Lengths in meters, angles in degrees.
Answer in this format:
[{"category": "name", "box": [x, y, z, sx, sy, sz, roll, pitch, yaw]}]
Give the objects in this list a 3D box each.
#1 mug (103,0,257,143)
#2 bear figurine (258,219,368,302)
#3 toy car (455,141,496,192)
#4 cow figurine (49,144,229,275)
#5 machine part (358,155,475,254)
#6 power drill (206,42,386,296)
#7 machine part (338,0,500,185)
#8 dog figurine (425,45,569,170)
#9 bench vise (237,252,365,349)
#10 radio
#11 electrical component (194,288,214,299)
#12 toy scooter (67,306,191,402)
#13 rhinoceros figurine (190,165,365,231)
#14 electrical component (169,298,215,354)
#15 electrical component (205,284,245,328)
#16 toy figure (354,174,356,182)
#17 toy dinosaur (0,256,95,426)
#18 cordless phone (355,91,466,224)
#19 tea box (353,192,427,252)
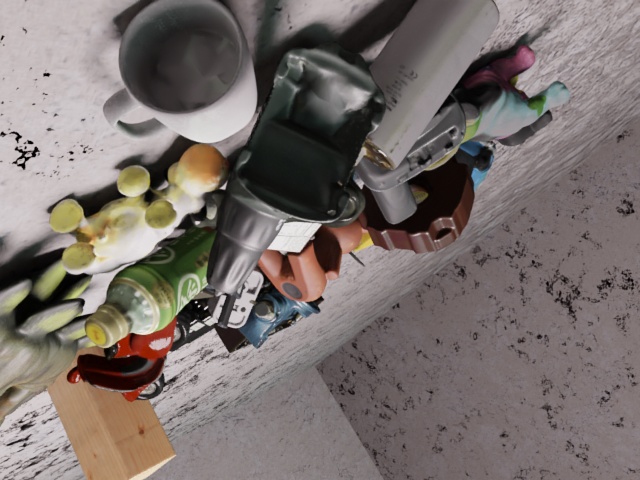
[{"category": "mug", "box": [-0.093, -0.103, 0.386, 0.109, 0.081, 0.107, -37, 172, 1]}, {"category": "bear figurine", "box": [-0.001, 0.000, 0.863, 0.196, 0.120, 0.131, -53, 132, -31]}, {"category": "toy car", "box": [0.242, -0.135, 0.939, 0.103, 0.109, 0.161, -38, 164, -47]}, {"category": "cow figurine", "box": [-0.157, -0.026, 0.510, 0.167, 0.068, 0.098, -29, 170, -6]}, {"category": "machine part", "box": [0.139, -0.063, 0.793, 0.179, 0.179, 0.056, -34, 140, 1]}, {"category": "power drill", "box": [-0.029, -0.051, 0.421, 0.207, 0.086, 0.232, 176, -62, -82]}, {"category": "machine part", "box": [0.087, -0.153, 0.499, 0.243, 0.079, 0.079, -54, 164, -1]}, {"category": "dog figurine", "box": [0.215, -0.170, 0.759, 0.219, 0.108, 0.191, -27, 167, -6]}, {"category": "bench vise", "box": [-0.045, 0.081, 0.965, 0.240, 0.129, 0.223, -45, 159, 1]}, {"category": "radio", "box": [-0.109, 0.158, 1.156, 0.131, 0.073, 0.229, -44, 161, 33]}, {"category": "electrical component", "box": [-0.184, 0.061, 0.777, 0.078, 0.045, 0.102, -7, 166, 12]}, {"category": "toy scooter", "box": [-0.263, 0.152, 0.732, 0.135, 0.075, 0.183, 8, 118, -37]}, {"category": "rhinoceros figurine", "box": [-0.045, -0.042, 0.573, 0.190, 0.112, 0.073, -1, 142, 14]}, {"category": "electrical component", "box": [-0.230, 0.134, 0.875, 0.134, 0.058, 0.115, -32, 167, -8]}, {"category": "electrical component", "box": [-0.131, 0.056, 0.733, 0.074, 0.048, 0.119, 71, 35, -76]}, {"category": "toy figure", "box": [0.002, -0.091, 0.661, 0.154, 0.058, 0.064, 13, 93, -67]}, {"category": "toy dinosaur", "box": [-0.312, 0.099, 0.529, 0.198, 0.105, 0.471, -37, 175, -16]}, {"category": "cordless phone", "box": [0.118, -0.100, 0.674, 0.146, 0.089, 0.184, -33, 138, 0]}, {"category": "tea box", "box": [0.120, -0.051, 0.956, 0.098, 0.068, 0.169, -22, 169, -33]}]
